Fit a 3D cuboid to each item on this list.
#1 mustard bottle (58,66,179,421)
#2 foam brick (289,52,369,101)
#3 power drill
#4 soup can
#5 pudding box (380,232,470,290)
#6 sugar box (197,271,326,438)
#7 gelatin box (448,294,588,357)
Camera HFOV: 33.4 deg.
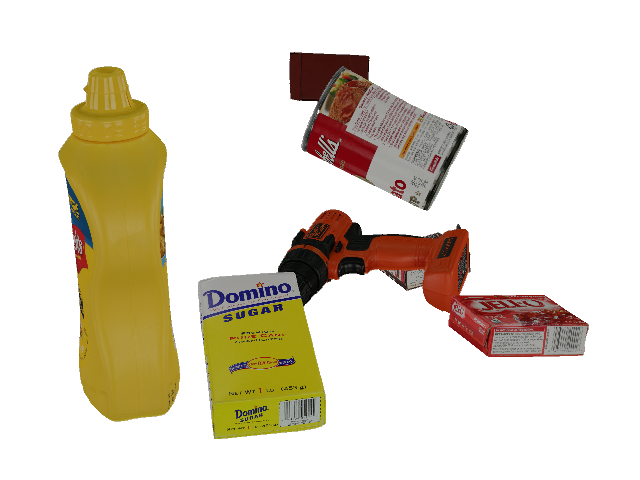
[{"bbox_3d":[-0.112,-0.002,0.597,0.058,0.192,0.096,-5,25,-13],"label":"mustard bottle"},{"bbox_3d":[0.009,-0.176,1.155,0.078,0.051,0.053,0,11,-14],"label":"foam brick"},{"bbox_3d":[0.053,0.028,1.115,0.188,0.057,0.184,7,32,18],"label":"power drill"},{"bbox_3d":[0.047,-0.073,0.771,0.102,0.068,0.068,27,3,6],"label":"soup can"},{"bbox_3d":[0.154,0.030,1.592,0.113,0.039,0.090,-17,25,-20],"label":"pudding box"},{"bbox_3d":[-0.055,0.093,0.923,0.093,0.048,0.176,-4,35,-9],"label":"sugar box"},{"bbox_3d":[0.158,0.067,0.858,0.089,0.030,0.073,1,15,-18],"label":"gelatin box"}]
